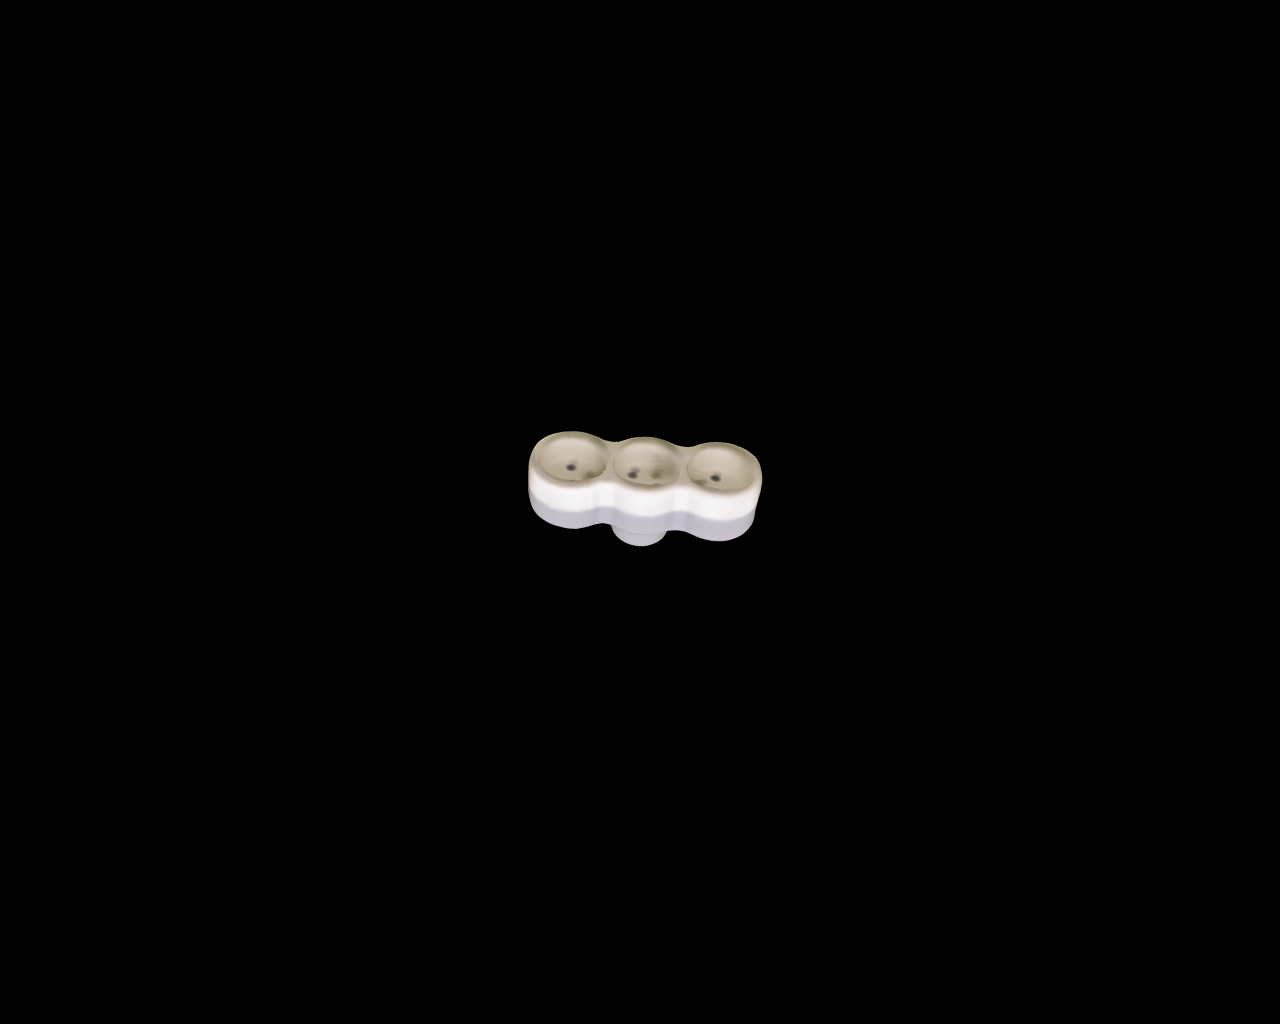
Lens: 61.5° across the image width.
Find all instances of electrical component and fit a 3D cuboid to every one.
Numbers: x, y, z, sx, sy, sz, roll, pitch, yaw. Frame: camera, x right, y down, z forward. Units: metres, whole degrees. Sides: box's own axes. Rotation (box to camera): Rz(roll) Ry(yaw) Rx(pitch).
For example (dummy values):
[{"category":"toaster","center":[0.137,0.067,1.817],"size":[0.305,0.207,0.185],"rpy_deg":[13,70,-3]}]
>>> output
[{"category":"electrical component","center":[0.001,-0.003,0.650],"size":[0.138,0.073,0.052],"rpy_deg":[4,44,-4]}]
